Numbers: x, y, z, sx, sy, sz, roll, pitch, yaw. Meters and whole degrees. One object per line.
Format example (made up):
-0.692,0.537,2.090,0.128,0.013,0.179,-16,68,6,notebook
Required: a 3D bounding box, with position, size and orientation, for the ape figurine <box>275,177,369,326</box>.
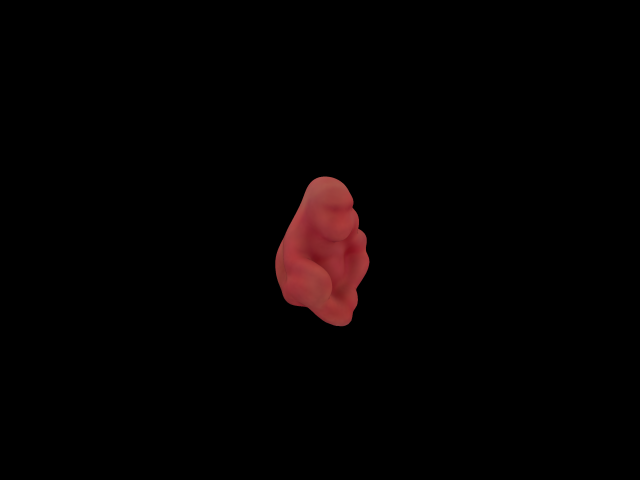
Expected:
0.004,0.001,0.400,0.078,0.092,0.075,-21,33,-35,ape figurine
